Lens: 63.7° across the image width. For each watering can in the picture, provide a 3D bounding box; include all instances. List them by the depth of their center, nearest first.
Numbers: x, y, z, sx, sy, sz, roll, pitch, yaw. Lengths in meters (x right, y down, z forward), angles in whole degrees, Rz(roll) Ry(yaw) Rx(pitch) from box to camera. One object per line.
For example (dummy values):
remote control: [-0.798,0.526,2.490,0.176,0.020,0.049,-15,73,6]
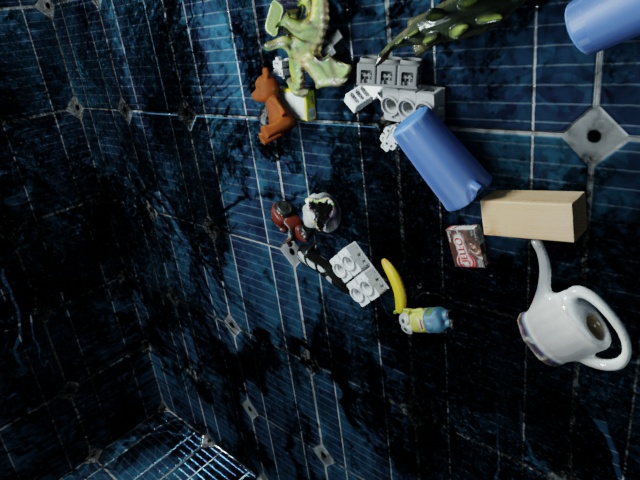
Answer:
watering can: [0.562,0.168,1.219,0.350,0.105,0.220,53,139,10]

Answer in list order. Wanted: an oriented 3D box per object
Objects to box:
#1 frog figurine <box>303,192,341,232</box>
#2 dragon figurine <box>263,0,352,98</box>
frog figurine: [0.005,-0.085,1.680,0.138,0.123,0.158,47,174,4]
dragon figurine: [-0.002,-0.525,1.382,0.242,0.124,0.404,47,143,-8]
